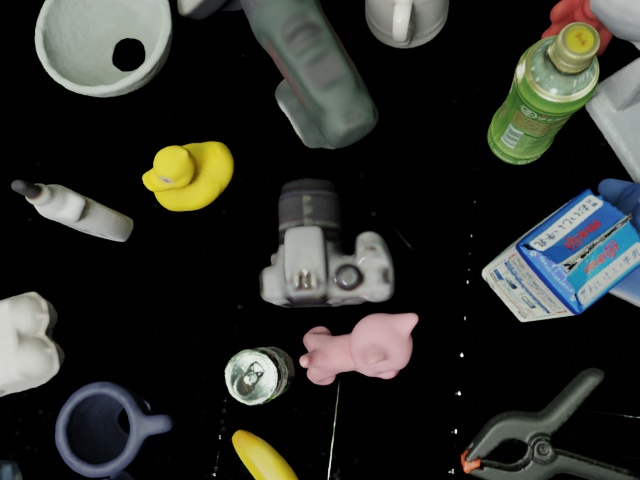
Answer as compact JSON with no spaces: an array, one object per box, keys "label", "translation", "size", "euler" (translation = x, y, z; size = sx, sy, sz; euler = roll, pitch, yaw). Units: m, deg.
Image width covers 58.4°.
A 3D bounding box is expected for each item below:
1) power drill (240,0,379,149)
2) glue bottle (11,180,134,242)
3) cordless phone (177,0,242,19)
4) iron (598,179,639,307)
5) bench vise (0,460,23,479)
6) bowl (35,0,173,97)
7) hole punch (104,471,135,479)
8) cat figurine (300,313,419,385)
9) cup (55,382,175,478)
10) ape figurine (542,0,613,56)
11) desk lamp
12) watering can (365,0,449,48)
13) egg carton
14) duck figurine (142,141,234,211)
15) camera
[{"label":"power drill","translation":[-0.018,-0.184,0.597],"size":[0.075,0.208,0.229],"euler":[-33,78,0]},{"label":"glue bottle","translation":[-0.270,-0.036,0.615],"size":[0.078,0.173,0.037],"euler":[16,82,9]},{"label":"cordless phone","translation":[-0.146,-0.359,0.653],"size":[0.094,0.185,0.147],"euler":[-6,79,5]},{"label":"iron","translation":[0.392,0.023,0.550],"size":[0.258,0.141,0.119],"euler":[25,83,10]},{"label":"bench vise","translation":[-0.392,0.304,0.543],"size":[0.121,0.220,0.207],"euler":[-17,78,3]},{"label":"bowl","translation":[-0.250,-0.243,0.700],"size":[0.167,0.075,0.167],"euler":[-1,80,6]},{"label":"hole punch","translation":[-0.223,0.310,0.590],"size":[0.101,0.091,0.108],"euler":[-42,78,-2]},{"label":"cat figurine","translation":[0.040,0.112,0.584],"size":[0.127,0.118,0.067],"euler":[-11,79,4]},{"label":"cup","translation":[-0.201,0.193,0.606],"size":[0.117,0.095,0.092],"euler":[-7,79,5]},{"label":"ape figurine","translation":[0.298,-0.243,0.633],"size":[0.076,0.092,0.078],"euler":[-13,79,4]},{"label":"desk lamp","translation":[0.347,-0.181,0.555],"size":[0.118,0.213,0.203],"euler":[-27,78,1]},{"label":"watering can","translation":[0.094,-0.306,0.614],"size":[0.101,0.194,0.173],"euler":[-15,79,3]},{"label":"egg carton","translation":[-0.369,0.125,0.649],"size":[0.150,0.069,0.107],"euler":[-17,79,3]},{"label":"duck figurine","translation":[-0.153,-0.082,0.655],"size":[0.104,0.086,0.077],"euler":[-30,78,0]},{"label":"camera","translation":[0.006,0.002,0.616],"size":[0.143,0.101,0.137],"euler":[-4,79,5]}]
